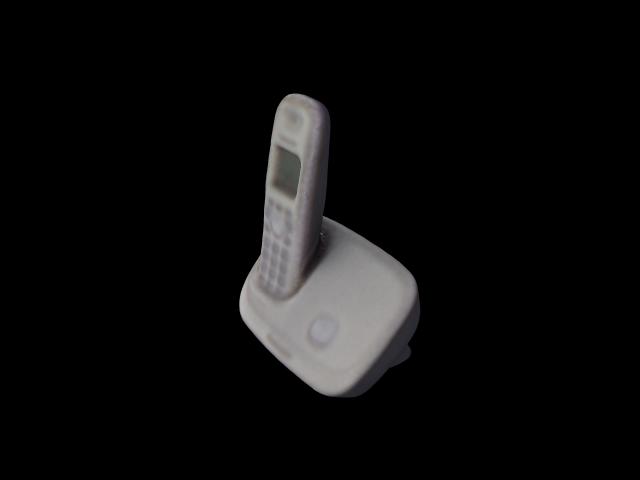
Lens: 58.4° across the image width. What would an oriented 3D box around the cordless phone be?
[{"bbox_3d":[0.004,0.001,0.400,0.094,0.185,0.147,-22,36,-33],"label":"cordless phone"}]
